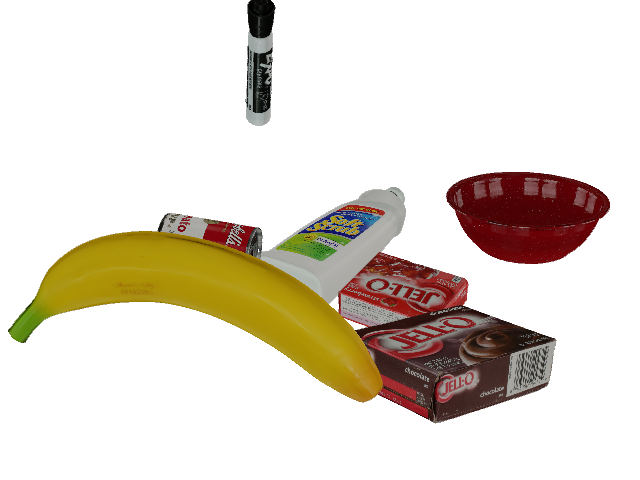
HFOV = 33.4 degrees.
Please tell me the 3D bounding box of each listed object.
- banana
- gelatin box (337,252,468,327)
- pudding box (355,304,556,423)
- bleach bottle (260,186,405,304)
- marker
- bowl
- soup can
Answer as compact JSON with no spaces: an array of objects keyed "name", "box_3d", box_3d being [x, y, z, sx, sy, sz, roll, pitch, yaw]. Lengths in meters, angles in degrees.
[{"name":"banana","box_3d":[-0.060,0.034,0.560,0.198,0.070,0.037,10,12,3]},{"name":"gelatin box","box_3d":[0.070,0.049,0.909,0.089,0.030,0.073,18,37,26]},{"name":"pudding box","box_3d":[0.085,0.079,0.707,0.113,0.039,0.090,-7,18,-38]},{"name":"bleach bottle","box_3d":[0.027,-0.003,1.329,0.103,0.068,0.250,16,36,28]},{"name":"marker","box_3d":[-0.043,-0.127,0.763,0.020,0.020,0.121,0,-33,-4]},{"name":"bowl","box_3d":[0.207,-0.019,1.078,0.162,0.055,0.162,0,23,0]},{"name":"soup can","box_3d":[-0.119,0.011,1.139,0.102,0.068,0.068,10,1,9]}]
